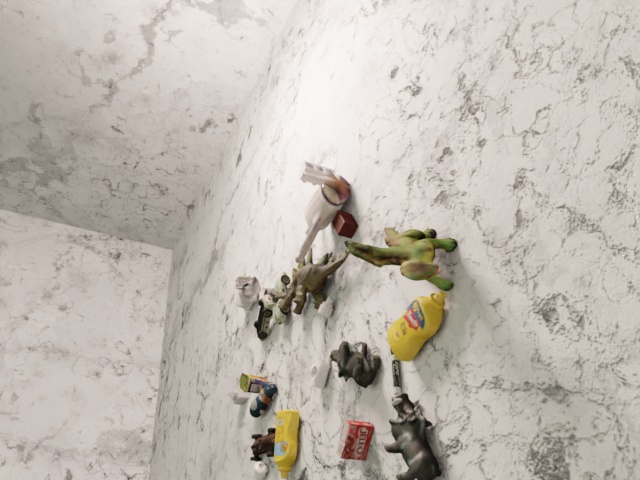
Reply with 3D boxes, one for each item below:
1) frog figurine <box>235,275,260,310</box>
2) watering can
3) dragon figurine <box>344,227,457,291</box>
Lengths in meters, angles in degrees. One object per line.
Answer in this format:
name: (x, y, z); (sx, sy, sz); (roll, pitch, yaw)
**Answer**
frog figurine: (-0.310, 0.238, 2.239); (0.139, 0.123, 0.156); (35, 142, 56)
watering can: (0.005, -0.087, 1.726); (0.220, 0.103, 0.356); (-55, 12, 38)
dragon figurine: (0.171, 0.018, 1.215); (0.414, 0.242, 0.121); (32, 110, 62)
